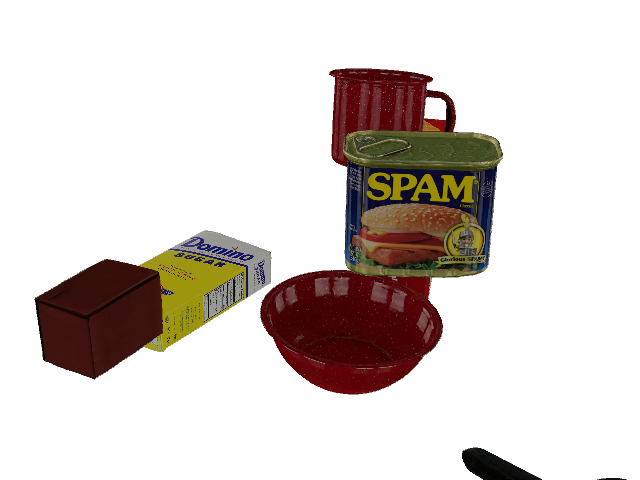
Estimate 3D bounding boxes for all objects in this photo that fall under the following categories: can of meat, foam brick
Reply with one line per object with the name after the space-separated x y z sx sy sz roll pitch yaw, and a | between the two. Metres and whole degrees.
0.065 -0.024 0.704 0.102 0.084 0.057 2 25 2 | can of meat
-0.158 0.054 0.771 0.053 0.051 0.078 13 29 30 | foam brick

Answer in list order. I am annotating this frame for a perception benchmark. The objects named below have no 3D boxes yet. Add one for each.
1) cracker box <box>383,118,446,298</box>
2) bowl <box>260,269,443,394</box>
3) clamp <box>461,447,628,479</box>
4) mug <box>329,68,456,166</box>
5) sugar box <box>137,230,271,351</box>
0.102 -0.035 1.223 0.072 0.164 0.213 6 23 9 | cracker box
0.026 0.088 0.952 0.162 0.055 0.162 4 28 -2 | bowl
0.197 0.237 0.860 0.210 0.036 0.164 1 35 24 | clamp
0.064 -0.109 0.965 0.117 0.081 0.093 2 15 -6 | mug
-0.138 0.046 1.087 0.093 0.048 0.175 18 34 29 | sugar box
